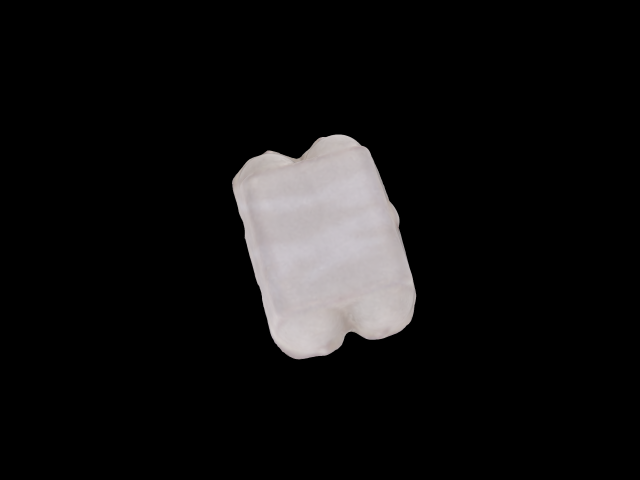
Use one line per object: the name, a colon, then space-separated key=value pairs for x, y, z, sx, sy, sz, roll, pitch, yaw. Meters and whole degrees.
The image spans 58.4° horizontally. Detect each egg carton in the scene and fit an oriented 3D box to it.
egg carton: x=0.004 y=0.001 z=0.400 sx=0.107 sy=0.069 sz=0.150 roll=-16 pitch=74 yaw=-5
